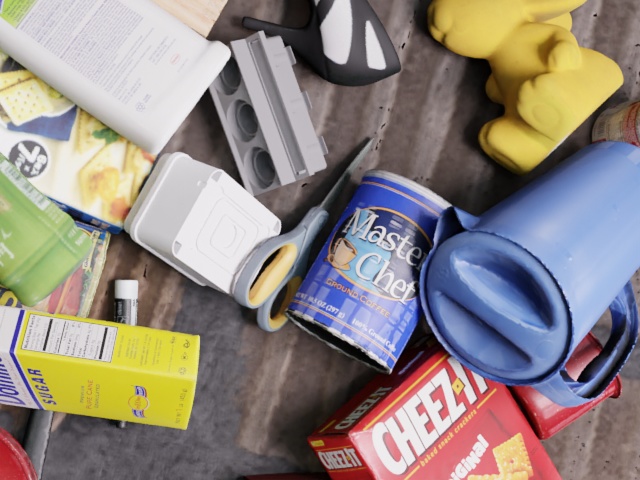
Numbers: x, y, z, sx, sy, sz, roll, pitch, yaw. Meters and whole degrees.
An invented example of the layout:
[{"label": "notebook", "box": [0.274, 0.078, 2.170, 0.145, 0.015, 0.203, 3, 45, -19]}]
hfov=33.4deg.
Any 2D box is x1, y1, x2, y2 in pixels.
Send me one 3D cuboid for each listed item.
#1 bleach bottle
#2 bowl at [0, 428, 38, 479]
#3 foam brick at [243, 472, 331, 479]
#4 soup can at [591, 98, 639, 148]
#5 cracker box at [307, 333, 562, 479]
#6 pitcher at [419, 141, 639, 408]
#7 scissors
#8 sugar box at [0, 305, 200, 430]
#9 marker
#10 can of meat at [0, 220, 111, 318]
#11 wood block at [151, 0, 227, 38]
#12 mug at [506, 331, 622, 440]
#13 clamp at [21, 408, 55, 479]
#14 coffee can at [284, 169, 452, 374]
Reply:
[{"label": "bleach bottle", "box": [-0.195, -0.174, 0.786, 0.250, 0.068, 0.102, 37, 77, -8]}, {"label": "bowl", "box": [-0.292, 0.205, 0.791, 0.162, 0.055, 0.162, 0, 76, -2]}, {"label": "foam brick", "box": [-0.023, 0.224, 0.890, 0.078, 0.051, 0.053, 0, 87, -15]}, {"label": "soup can", "box": [0.300, -0.099, 0.968, 0.068, 0.102, 0.068, 1, 87, -16]}, {"label": "cracker box", "box": [0.114, 0.204, 0.894, 0.164, 0.072, 0.213, -36, 98, -35]}, {"label": "pitcher", "box": [0.205, 0.016, 0.885, 0.242, 0.145, 0.149, -34, 134, -43]}, {"label": "scissors", "box": [-0.006, 0.001, 0.917, 0.201, 0.016, 0.096, -45, 144, -36]}, {"label": "sugar box", "box": [-0.183, 0.098, 0.812, 0.176, 0.093, 0.048, 7, 55, -7]}, {"label": "marker", "box": [-0.161, 0.093, 0.875, 0.020, 0.020, 0.121, 2, 87, -16]}, {"label": "can of meat", "box": [-0.220, 0.027, 0.843, 0.083, 0.057, 0.102, 19, 83, -16]}, {"label": "wood block", "box": [-0.167, -0.241, 0.851, 0.206, 0.091, 0.090, 30, 79, -12]}, {"label": "mug", "box": [0.197, 0.112, 0.942, 0.081, 0.093, 0.117, -32, 82, -10]}, {"label": "clamp", "box": [-0.222, 0.249, 0.841, 0.164, 0.036, 0.210, 42, 75, -9]}, {"label": "coffee can", "box": [0.048, 0.026, 0.892, 0.102, 0.103, 0.140, 33, 80, -12]}]
